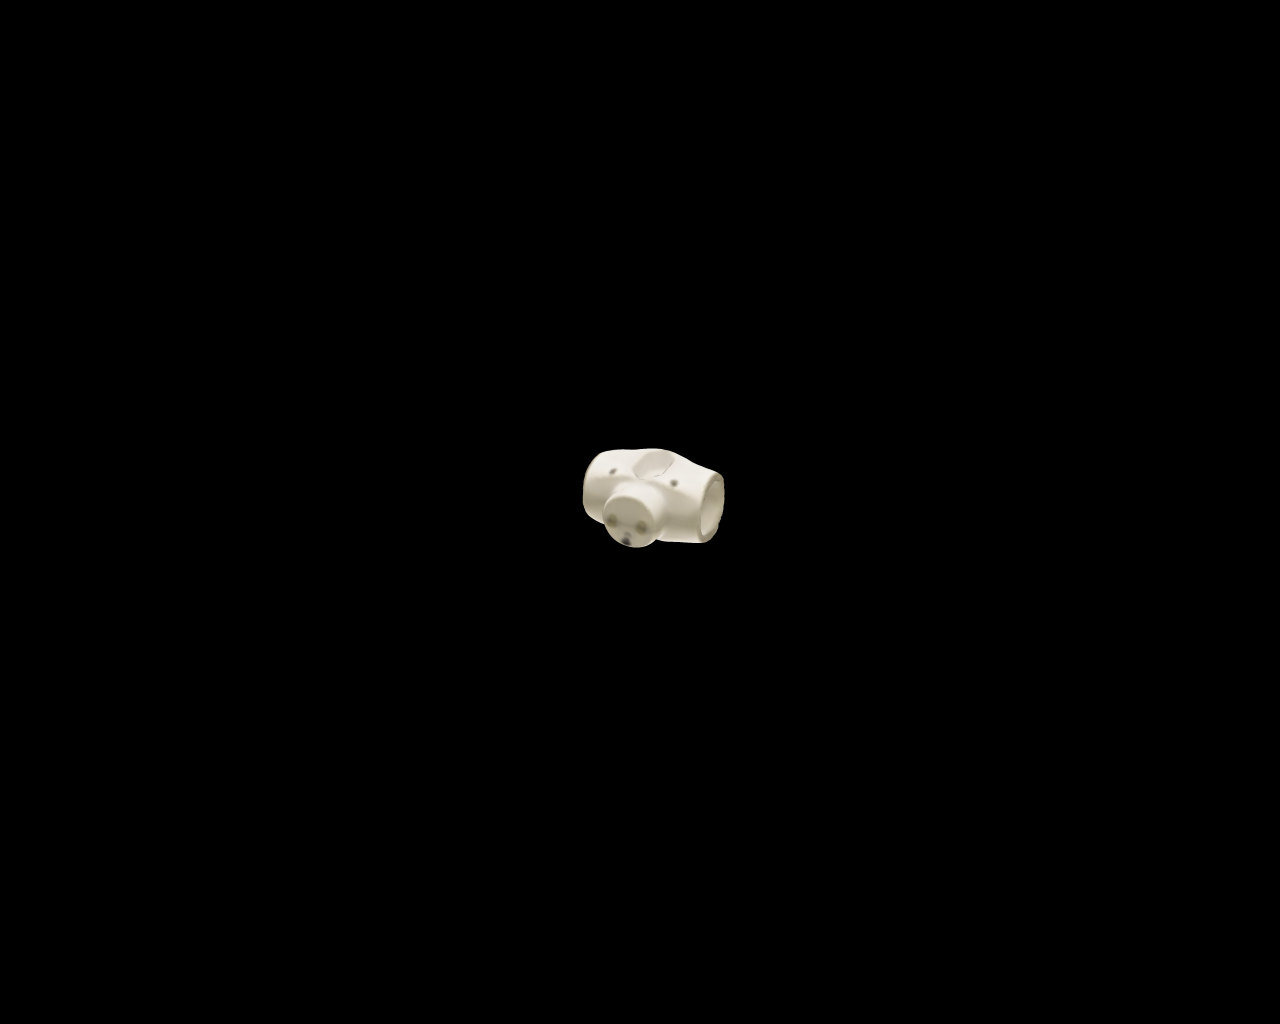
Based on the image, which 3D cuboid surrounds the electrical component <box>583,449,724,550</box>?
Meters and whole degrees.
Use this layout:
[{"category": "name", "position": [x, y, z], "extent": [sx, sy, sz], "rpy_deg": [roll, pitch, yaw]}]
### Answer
[{"category": "electrical component", "position": [0.001, -0.003, 0.650], "extent": [0.077, 0.043, 0.079], "rpy_deg": [13, 32, 22]}]
